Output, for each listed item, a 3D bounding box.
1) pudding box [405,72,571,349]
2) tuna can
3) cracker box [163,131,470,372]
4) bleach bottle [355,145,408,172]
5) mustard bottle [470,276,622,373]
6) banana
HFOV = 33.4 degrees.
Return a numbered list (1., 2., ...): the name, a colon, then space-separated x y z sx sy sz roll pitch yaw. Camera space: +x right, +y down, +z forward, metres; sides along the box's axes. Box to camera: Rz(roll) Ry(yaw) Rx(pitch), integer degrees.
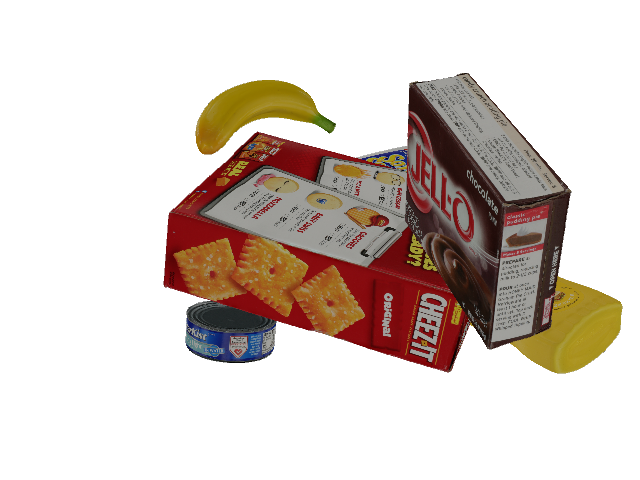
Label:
1. pudding box: 0.078 -0.017 0.532 0.039 0.090 0.113 -15 41 -14
2. tuna can: -0.085 0.085 1.007 0.086 0.034 0.086 5 15 -2
3. cracker box: 0.016 0.002 0.783 0.214 0.072 0.164 16 30 13
4. bleach bottle: 0.089 -0.068 1.206 0.250 0.068 0.103 -21 43 -23
5. mustard bottle: 0.177 0.052 0.997 0.096 0.058 0.192 -28 38 -31
6. banana: -0.062 -0.124 1.033 0.070 0.037 0.197 42 35 23
